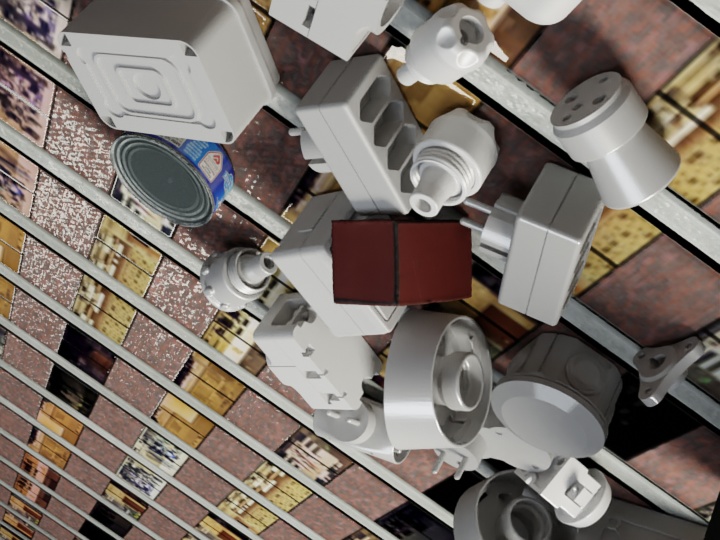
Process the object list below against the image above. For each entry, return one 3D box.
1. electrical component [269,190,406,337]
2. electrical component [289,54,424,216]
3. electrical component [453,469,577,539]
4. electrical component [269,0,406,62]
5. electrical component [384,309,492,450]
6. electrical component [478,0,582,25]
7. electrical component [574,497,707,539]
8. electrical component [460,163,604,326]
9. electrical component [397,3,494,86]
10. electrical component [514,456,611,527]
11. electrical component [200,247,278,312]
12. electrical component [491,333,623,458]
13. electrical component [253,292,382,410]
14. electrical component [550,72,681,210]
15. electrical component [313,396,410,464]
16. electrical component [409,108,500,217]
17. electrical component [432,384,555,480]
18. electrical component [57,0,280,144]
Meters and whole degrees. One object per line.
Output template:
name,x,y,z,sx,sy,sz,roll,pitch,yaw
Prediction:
electrical component,0.000,0.000,0.717,0.061,0.061,0.096,-7,130,46
electrical component,-0.009,-0.077,0.636,0.076,0.047,0.083,0,136,39
electrical component,0.123,0.210,0.860,0.099,0.099,0.064,34,142,0
electrical component,-0.002,-0.153,0.527,0.056,0.050,0.089,32,148,3
electrical component,0.049,0.076,0.745,0.064,0.099,0.099,-1,135,33
electrical component,0.066,-0.155,0.462,0.095,0.053,0.059,37,148,-6
electrical component,0.210,0.238,0.806,0.109,0.108,0.056,13,140,29
electrical component,0.093,-0.021,0.622,0.076,0.047,0.083,24,146,15
electrical component,0.040,-0.112,0.560,0.035,0.035,0.061,43,149,-15
electrical component,0.154,0.160,0.804,0.055,0.048,0.066,41,177,-21
electrical component,-0.088,0.003,0.815,0.062,0.048,0.048,-22,119,44
electrical component,0.133,0.085,0.724,0.080,0.051,0.080,23,146,16
electrical component,-0.035,0.064,0.842,0.056,0.050,0.089,-6,131,45
electrical component,0.127,-0.065,0.537,0.045,0.045,0.055,-13,125,49
electrical component,-0.003,0.125,0.886,0.077,0.043,0.079,16,172,26
electrical component,0.049,-0.057,0.599,0.043,0.062,0.043,23,146,16
electrical component,0.078,0.124,0.801,0.138,0.073,0.052,8,140,34
electrical component,-0.114,-0.128,0.651,0.113,0.057,0.078,11,142,31
